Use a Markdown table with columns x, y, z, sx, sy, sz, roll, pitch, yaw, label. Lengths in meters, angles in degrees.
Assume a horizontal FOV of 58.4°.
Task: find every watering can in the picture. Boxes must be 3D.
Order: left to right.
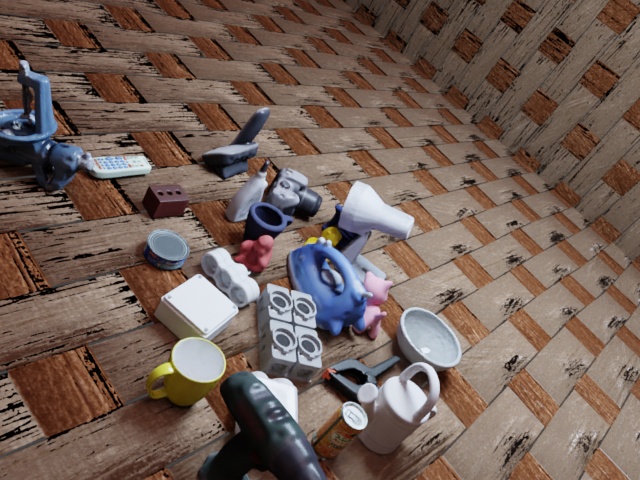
| x | y | z | sx | sy | sz | roll | pitch | yaw | label |
| --- | --- | --- | --- | --- | --- | --- | --- | --- | --- |
| 0.146 | 0.303 | 1.048 | 0.173 | 0.194 | 0.100 | -2 | 48 | -43 | watering can |

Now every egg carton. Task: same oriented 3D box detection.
| x | y | z | sx | sy | sz | roll | pitch | yaw | label |
| --- | --- | --- | --- | --- | --- | --- | --- | --- | --- |
| -0.091 | 0.294 | 0.963 | 0.107 | 0.069 | 0.150 | 21 | 36 | -21 | egg carton |

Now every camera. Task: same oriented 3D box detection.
| x | y | z | sx | sy | sz | roll | pitch | yaw | label |
| --- | --- | --- | --- | --- | --- | --- | --- | --- | --- |
| -0.062 | -0.111 | 1.468 | 0.137 | 0.100 | 0.143 | 26 | 34 | -14 | camera |

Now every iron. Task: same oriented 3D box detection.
| x | y | z | sx | sy | sz | roll | pitch | yaw | label |
| --- | --- | --- | --- | --- | --- | --- | --- | --- | --- |
| 0.020 | 0.080 | 1.264 | 0.119 | 0.141 | 0.257 | -3 | 49 | -43 | iron |

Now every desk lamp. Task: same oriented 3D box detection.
| x | y | z | sx | sy | sz | roll | pitch | yaw | label |
| --- | --- | --- | --- | --- | --- | --- | --- | --- | --- |
| 0.119 | -0.012 | 1.402 | 0.203 | 0.213 | 0.118 | 36 | 33 | 2 | desk lamp |

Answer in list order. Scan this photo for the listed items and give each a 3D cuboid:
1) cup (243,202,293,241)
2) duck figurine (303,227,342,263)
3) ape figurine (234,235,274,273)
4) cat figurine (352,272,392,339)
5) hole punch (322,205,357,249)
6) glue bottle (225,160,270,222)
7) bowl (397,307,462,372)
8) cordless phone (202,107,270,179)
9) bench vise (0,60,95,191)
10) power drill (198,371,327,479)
| x | y | z | sx | sy | sz | roll | pitch | yaw | label |
| --- | --- | --- | --- | --- | --- | --- | --- | --- | --- |
| -0.125 | -0.024 | 1.309 | 0.118 | 0.095 | 0.091 | 0 | 46 | -41 | cup |
| 0.013 | 0.005 | 1.403 | 0.105 | 0.086 | 0.077 | -14 | 57 | -49 | duck figurine |
| -0.132 | 0.025 | 1.244 | 0.076 | 0.092 | 0.077 | 4 | 44 | -39 | ape figurine |
| 0.124 | 0.140 | 1.303 | 0.067 | 0.117 | 0.127 | 19 | 36 | -23 | cat figurine |
| 0.078 | -0.041 | 1.514 | 0.108 | 0.091 | 0.101 | 47 | 35 | 17 | hole punch |
| -0.156 | -0.116 | 1.325 | 0.037 | 0.173 | 0.078 | 47 | 35 | 18 | glue bottle |
| 0.237 | 0.242 | 1.316 | 0.168 | 0.074 | 0.167 | 24 | 35 | -17 | bowl |
| -0.205 | -0.258 | 1.449 | 0.094 | 0.185 | 0.148 | 39 | 33 | 6 | cordless phone |
| -0.521 | -0.218 | 1.085 | 0.208 | 0.219 | 0.121 | 18 | 37 | -24 | bench vise |
| -0.088 | 0.314 | 0.813 | 0.076 | 0.208 | 0.229 | -5 | 50 | -45 | power drill |
